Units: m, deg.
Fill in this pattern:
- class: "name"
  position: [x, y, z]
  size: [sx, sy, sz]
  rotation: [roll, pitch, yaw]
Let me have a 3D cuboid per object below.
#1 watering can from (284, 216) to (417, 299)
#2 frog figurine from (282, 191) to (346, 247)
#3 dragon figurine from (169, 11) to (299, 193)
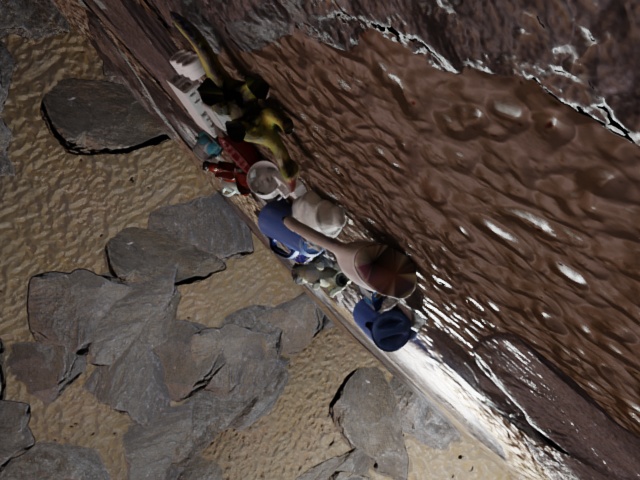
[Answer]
- class: "watering can"
  position: [0.082, 0.041, 1.174]
  size: [0.346, 0.104, 0.224]
  rotation: [28, 175, -14]
- class: "frog figurine"
  position: [0.004, -0.065, 1.292]
  size: [0.157, 0.125, 0.137]
  rotation: [-30, 97, 43]
- class: "dragon figurine"
  position: [-0.163, -0.279, 1.089]
  size: [0.410, 0.122, 0.243]
  rotation: [56, 178, -2]
